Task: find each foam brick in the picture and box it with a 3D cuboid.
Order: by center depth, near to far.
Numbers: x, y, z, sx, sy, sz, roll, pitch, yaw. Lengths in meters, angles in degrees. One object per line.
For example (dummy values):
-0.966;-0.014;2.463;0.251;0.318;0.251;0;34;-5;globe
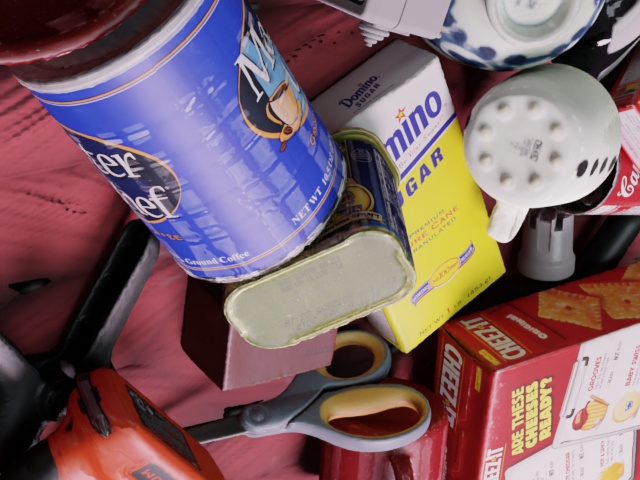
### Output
-0.034;0.046;0.616;0.078;0.051;0.053;-9;120;-35;foam brick

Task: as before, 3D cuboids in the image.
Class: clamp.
-0.131;0.068;0.560;0.120;0.039;0.171;-20;129;-23;clamp
0.176;0.087;0.816;0.209;0.036;0.164;-35;130;-16;clamp

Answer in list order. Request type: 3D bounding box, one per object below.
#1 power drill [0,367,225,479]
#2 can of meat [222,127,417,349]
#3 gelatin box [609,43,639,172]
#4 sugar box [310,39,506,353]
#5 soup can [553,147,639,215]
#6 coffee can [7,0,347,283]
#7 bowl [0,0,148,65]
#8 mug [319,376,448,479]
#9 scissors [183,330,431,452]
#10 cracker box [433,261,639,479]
-0.139;0.168;0.552;0.187;0.057;0.184;-40;130;-2;power drill
-0.004;0.001;0.555;0.102;0.084;0.057;-24;129;14;can of meat
0.227;-0.077;0.697;0.089;0.030;0.073;47;56;-22;gelatin box
0.050;-0.022;0.649;0.093;0.048;0.176;-38;133;-15;sugar box
0.210;-0.051;0.744;0.102;0.069;0.068;0;114;-38;soup can
-0.062;-0.061;0.497;0.102;0.103;0.140;-44;134;-10;coffee can
-0.131;-0.150;0.409;0.161;0.055;0.162;-6;105;-25;bowl
0.042;0.147;0.694;0.093;0.117;0.081;0;111;-7;mug
-0.033;0.095;0.657;0.201;0.096;0.016;2;136;-7;scissors
0.179;0.113;0.759;0.213;0.072;0.164;-14;122;-27;cracker box
